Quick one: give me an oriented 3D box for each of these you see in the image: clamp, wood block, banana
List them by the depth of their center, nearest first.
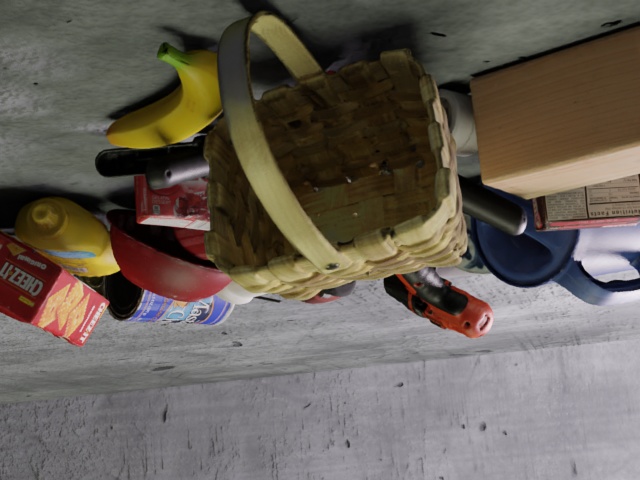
[{"bbox_3d":[-0.111,-0.107,0.817,0.069,0.037,0.198,18,159,-17],"label":"banana"},{"bbox_3d":[0.231,-0.102,0.823,0.206,0.091,0.090,-14,165,35],"label":"wood block"},{"bbox_3d":[0.067,-0.059,0.874,0.165,0.036,0.209,-3,143,32],"label":"clamp"},{"bbox_3d":[-0.094,-0.069,0.902,0.171,0.039,0.120,-11,-160,-22],"label":"clamp"}]

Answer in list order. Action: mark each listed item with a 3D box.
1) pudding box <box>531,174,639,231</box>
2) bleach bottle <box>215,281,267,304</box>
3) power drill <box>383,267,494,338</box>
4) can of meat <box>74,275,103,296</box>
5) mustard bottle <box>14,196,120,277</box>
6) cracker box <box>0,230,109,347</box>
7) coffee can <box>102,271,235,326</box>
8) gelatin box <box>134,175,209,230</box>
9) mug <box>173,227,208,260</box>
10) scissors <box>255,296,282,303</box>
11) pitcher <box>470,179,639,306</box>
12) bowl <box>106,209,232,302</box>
[{"bbox_3d":[0.229,-0.066,0.930,0.090,0.113,0.039,-3,169,-4],"label":"pudding box"},{"bbox_3d":[-0.008,0.001,1.176,0.251,0.102,0.068,-13,155,36],"label":"bleach bottle"},{"bbox_3d":[0.097,0.034,1.248,0.187,0.057,0.185,40,170,-35],"label":"power drill"},{"bbox_3d":[-0.276,0.053,1.425,0.102,0.057,0.084,1,169,-22],"label":"can of meat"},{"bbox_3d":[-0.274,-0.006,1.146,0.096,0.058,0.191,11,168,4],"label":"mustard bottle"},{"bbox_3d":[-0.332,0.041,1.145,0.164,0.072,0.214,28,169,7],"label":"cracker box"},{"bbox_3d":[-0.189,0.055,1.354,0.140,0.103,0.103,7,163,-40],"label":"coffee can"},{"bbox_3d":[-0.125,-0.050,0.973,0.089,0.073,0.030,6,163,-36],"label":"gelatin box"},{"bbox_3d":[-0.102,-0.031,1.062,0.082,0.093,0.117,-10,137,46],"label":"mug"},{"bbox_3d":[-0.156,0.068,1.516,0.201,0.016,0.096,13,175,-4],"label":"scissors"},{"bbox_3d":[0.286,-0.014,1.101,0.242,0.149,0.145,-2,-178,-40],"label":"pitcher"},{"bbox_3d":[-0.161,0.023,1.144,0.162,0.055,0.162,22,-170,-4],"label":"bowl"}]
